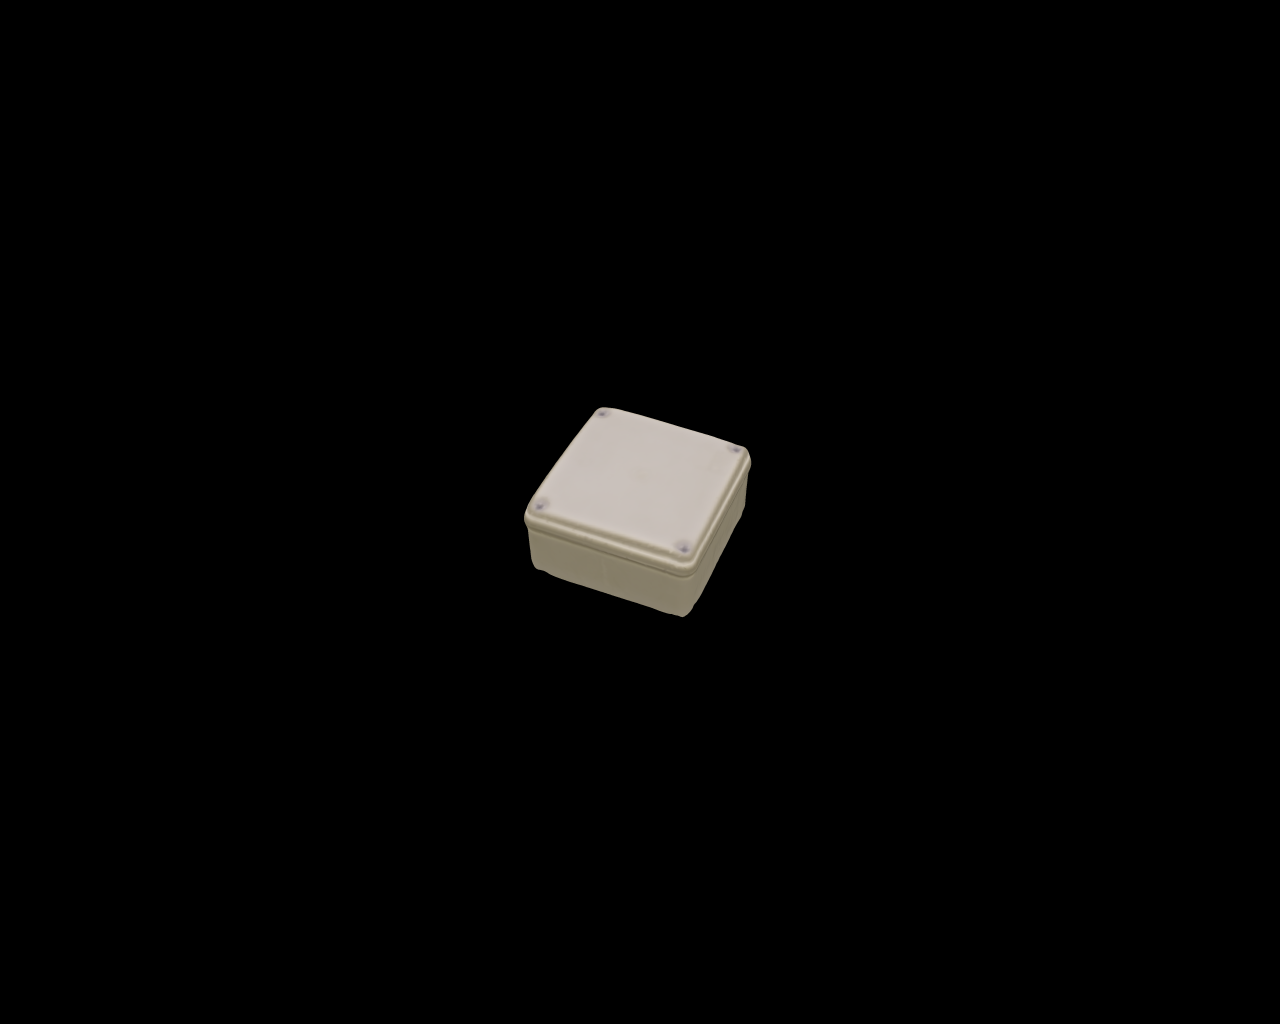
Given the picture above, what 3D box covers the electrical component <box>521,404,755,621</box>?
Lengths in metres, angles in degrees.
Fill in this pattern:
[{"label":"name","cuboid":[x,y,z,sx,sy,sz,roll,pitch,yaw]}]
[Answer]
[{"label":"electrical component","cuboid":[0.001,-0.003,0.650,0.109,0.056,0.109,17,48,16]}]
